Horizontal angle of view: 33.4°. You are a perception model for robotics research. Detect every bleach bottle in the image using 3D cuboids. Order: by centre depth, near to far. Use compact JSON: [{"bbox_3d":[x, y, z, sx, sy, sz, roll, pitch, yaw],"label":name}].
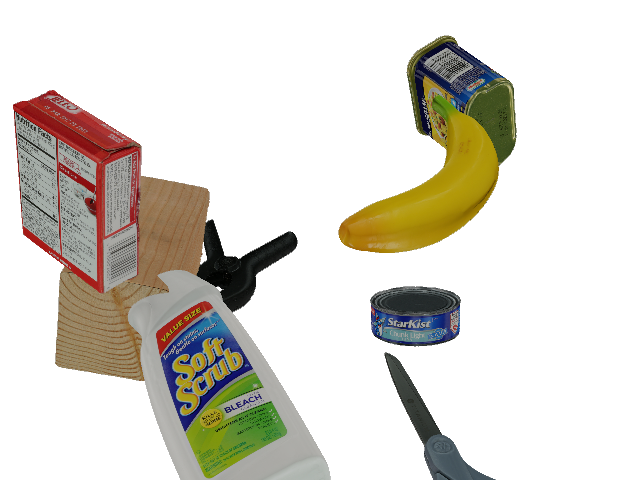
[{"bbox_3d":[-0.092,0.106,0.804,0.102,0.068,0.251,-26,48,-14],"label":"bleach bottle"}]

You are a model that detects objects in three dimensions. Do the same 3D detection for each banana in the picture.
[{"bbox_3d":[0.076,-0.036,0.705,0.070,0.037,0.197,19,36,14],"label":"banana"}]

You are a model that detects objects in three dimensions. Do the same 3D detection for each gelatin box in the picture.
[{"bbox_3d":[-0.131,-0.027,0.580,0.073,0.089,0.030,31,41,30],"label":"gelatin box"}]

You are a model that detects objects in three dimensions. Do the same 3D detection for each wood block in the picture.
[{"bbox_3d":[-0.161,0.026,0.942,0.090,0.091,0.206,10,26,-2],"label":"wood block"}]

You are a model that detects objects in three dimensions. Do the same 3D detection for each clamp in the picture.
[{"bbox_3d":[-0.096,0.034,1.244,0.120,0.039,0.171,-1,40,12],"label":"clamp"}]

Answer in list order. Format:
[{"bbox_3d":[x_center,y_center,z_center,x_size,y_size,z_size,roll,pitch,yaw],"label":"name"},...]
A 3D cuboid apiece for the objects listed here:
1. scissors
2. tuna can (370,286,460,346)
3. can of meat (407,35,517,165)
[{"bbox_3d":[0.091,0.132,0.629,0.096,0.016,0.201,3,33,-3],"label":"scissors"},{"bbox_3d":[0.090,0.072,1.015,0.086,0.034,0.086,-2,14,0],"label":"tuna can"},{"bbox_3d":[0.129,-0.120,0.961,0.057,0.102,0.084,-32,49,-14],"label":"can of meat"}]
